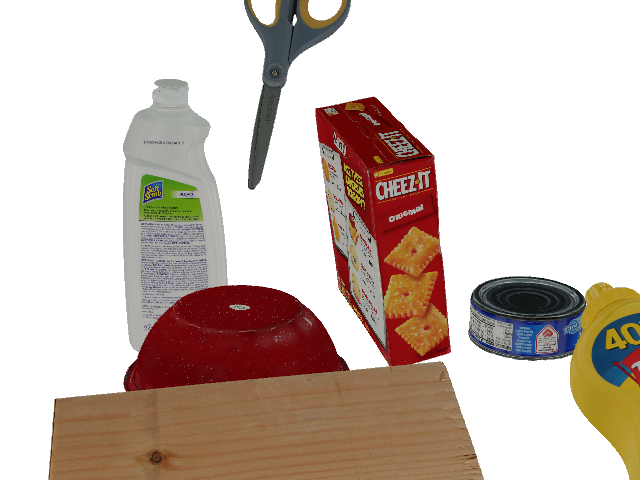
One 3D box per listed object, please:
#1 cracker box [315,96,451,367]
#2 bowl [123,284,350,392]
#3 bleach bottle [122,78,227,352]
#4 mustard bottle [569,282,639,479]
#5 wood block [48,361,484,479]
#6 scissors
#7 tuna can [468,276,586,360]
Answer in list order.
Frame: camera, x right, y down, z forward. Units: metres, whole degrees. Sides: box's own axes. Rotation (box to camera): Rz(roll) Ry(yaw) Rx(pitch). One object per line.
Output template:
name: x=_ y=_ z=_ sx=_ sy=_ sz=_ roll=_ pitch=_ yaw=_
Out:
cracker box: x=0.061 y=-0.011 z=1.030 sx=0.072 sy=0.214 sz=0.164 roll=-14 pitch=30 yaw=-12
bowl: x=-0.058 y=0.072 z=0.755 sx=0.162 sy=0.055 sz=0.162 roll=1 pitch=18 yaw=0
bleach bottle: x=-0.128 y=-0.021 z=0.973 sx=0.102 sy=0.251 sz=0.068 roll=-1 pitch=23 yaw=-11
mustard bottle: x=0.196 y=0.086 z=0.601 sx=0.096 sy=0.058 sz=0.192 roll=-10 pitch=35 yaw=-7
wood block: x=-0.030 y=0.132 z=0.553 sx=0.206 sy=0.090 sz=0.091 roll=-4 pitch=38 yaw=-6
scissors: x=-0.018 y=-0.139 z=0.848 sx=0.096 sy=0.202 sz=0.016 roll=-5 pitch=-16 yaw=-4
tuna can: x=0.154 y=0.056 z=0.794 sx=0.086 sy=0.034 sz=0.086 roll=0 pitch=19 yaw=0
